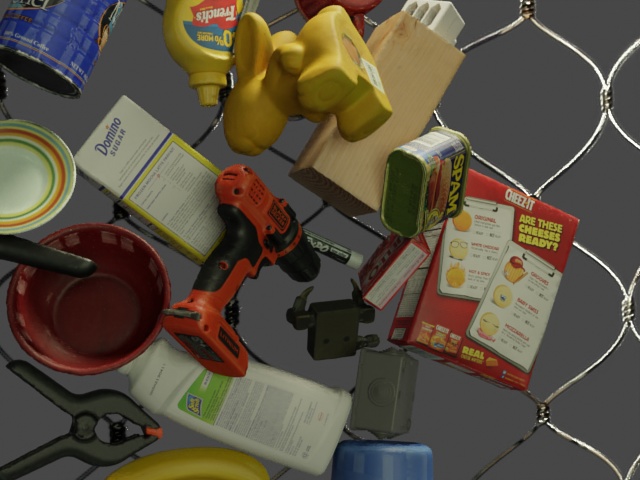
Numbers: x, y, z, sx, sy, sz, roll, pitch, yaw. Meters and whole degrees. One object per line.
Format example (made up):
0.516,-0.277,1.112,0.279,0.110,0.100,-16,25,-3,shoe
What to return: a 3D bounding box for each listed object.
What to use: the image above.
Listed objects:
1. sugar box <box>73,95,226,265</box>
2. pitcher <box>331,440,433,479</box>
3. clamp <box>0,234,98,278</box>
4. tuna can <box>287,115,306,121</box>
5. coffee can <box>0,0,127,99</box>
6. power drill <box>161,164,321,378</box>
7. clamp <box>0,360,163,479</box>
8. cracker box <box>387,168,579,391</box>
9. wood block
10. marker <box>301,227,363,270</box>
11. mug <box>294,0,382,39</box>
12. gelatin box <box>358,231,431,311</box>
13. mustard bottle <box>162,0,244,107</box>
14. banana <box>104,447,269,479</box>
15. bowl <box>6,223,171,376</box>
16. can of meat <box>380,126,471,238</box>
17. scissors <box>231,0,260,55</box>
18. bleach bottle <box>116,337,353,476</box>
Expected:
-0.167,-0.061,1.129,0.176,0.048,0.093,38,75,-10,sugar box
0.074,0.340,1.148,0.145,0.149,0.243,0,82,16,pitcher
-0.331,-0.004,1.051,0.209,0.036,0.165,-24,68,-16,clamp
-0.030,-0.176,1.190,0.086,0.034,0.086,1,86,-19,tuna can
-0.259,-0.228,1.077,0.102,0.103,0.140,27,78,-16,coffee can
-0.075,0.043,1.099,0.184,0.057,0.187,50,52,-43,power drill
-0.247,0.180,1.088,0.171,0.039,0.120,-1,92,-24,clamp
0.188,0.047,1.232,0.164,0.072,0.213,23,78,-17,cracker box
0.062,-0.138,1.187,0.090,0.090,0.206,33,78,-14,wood block
-0.008,0.001,1.193,0.121,0.020,0.020,25,79,-16,marker
0.028,-0.273,1.191,0.093,0.082,0.117,-7,89,-20,mug
0.080,0.025,1.177,0.030,0.073,0.089,35,106,-14,gelatin box
-0.123,-0.239,1.147,0.096,0.058,0.191,0,87,-40,mustard bottle
-0.137,0.246,1.110,0.197,0.069,0.037,3,121,-13,banana
-0.229,0.066,1.075,0.162,0.055,0.162,1,66,-2,bowl
0.111,-0.061,1.138,0.083,0.058,0.102,-27,131,-44,can of meat
-0.051,-0.286,1.176,0.096,0.016,0.202,14,76,-42,scissors
-0.097,0.161,1.129,0.250,0.068,0.102,25,80,-14,bleach bottle
